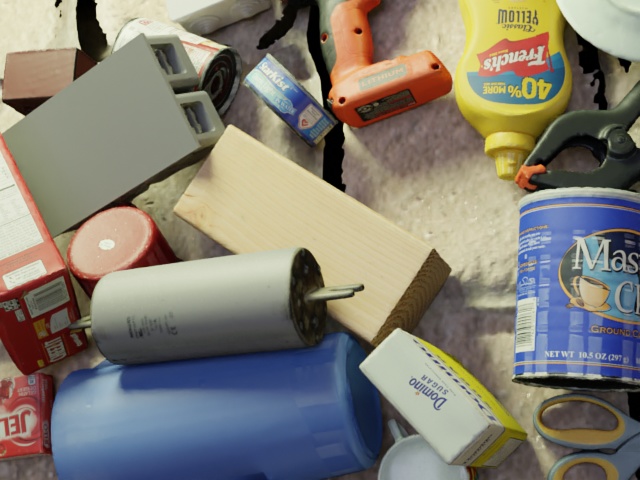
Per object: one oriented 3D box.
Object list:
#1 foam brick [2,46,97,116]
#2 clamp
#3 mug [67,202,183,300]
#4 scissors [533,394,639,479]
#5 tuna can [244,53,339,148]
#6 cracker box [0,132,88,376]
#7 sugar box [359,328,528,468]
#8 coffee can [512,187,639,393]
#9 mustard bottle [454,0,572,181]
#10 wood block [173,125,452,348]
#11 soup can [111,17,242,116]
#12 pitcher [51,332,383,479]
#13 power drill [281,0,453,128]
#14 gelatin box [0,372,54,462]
[{"bbox_3d":[-0.256,-0.149,1.019,0.078,0.053,0.051,-2,77,17],"label":"foam brick"},{"bbox_3d":[0.242,-0.066,0.842,0.171,0.039,0.120,-27,67,-6],"label":"clamp"},{"bbox_3d":[-0.165,0.017,0.925,0.093,0.081,0.117,-11,48,12],"label":"mug"},{"bbox_3d":[0.259,0.168,0.807,0.202,0.016,0.096,10,81,19],"label":"scissors"},{"bbox_3d":[-0.026,-0.120,0.925,0.034,0.086,0.086,-46,69,4],"label":"tuna can"},{"bbox_3d":[-0.280,-0.010,0.924,0.072,0.164,0.214,-25,67,-17],"label":"cracker box"},{"bbox_3d":[0.096,0.119,0.781,0.048,0.176,0.093,-45,69,3],"label":"sugar box"},{"bbox_3d":[0.200,0.040,0.808,0.103,0.102,0.140,1,78,17],"label":"coffee can"},{"bbox_3d":[0.160,-0.143,0.888,0.096,0.058,0.191,3,78,4],"label":"mustard bottle"},{"bbox_3d":[-0.006,0.001,0.888,0.206,0.090,0.091,32,88,22],"label":"wood block"},{"bbox_3d":[-0.132,-0.158,0.976,0.102,0.068,0.068,22,84,21],"label":"soup can"},{"bbox_3d":[-0.078,0.156,0.843,0.243,0.145,0.149,-13,97,15],"label":"pitcher"},{"bbox_3d":[0.054,-0.206,0.938,0.184,0.057,0.188,-21,69,14],"label":"power drill"},{"bbox_3d":[-0.284,0.162,0.965,0.089,0.030,0.073,-9,75,15],"label":"gelatin box"}]
